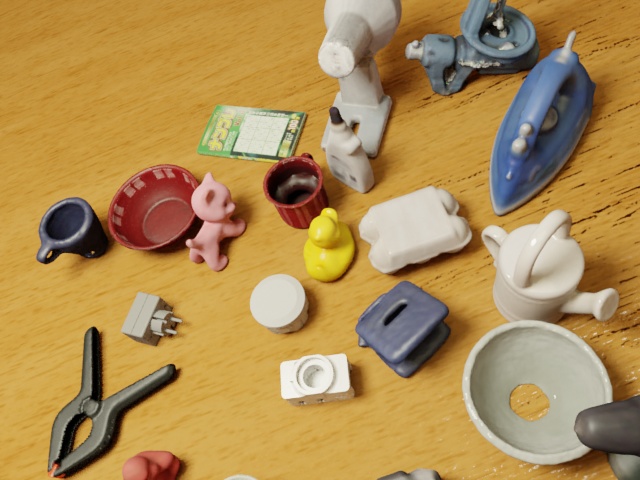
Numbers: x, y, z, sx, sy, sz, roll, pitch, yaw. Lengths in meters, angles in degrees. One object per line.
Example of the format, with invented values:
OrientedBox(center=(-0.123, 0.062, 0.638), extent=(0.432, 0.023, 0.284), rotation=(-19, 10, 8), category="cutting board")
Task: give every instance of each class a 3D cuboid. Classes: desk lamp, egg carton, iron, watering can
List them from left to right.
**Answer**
OrientedBox(center=(0.058, -0.275, 0.901), extent=(0.117, 0.214, 0.203), rotation=(8, 65, 17), category="desk lamp")
OrientedBox(center=(0.135, -0.014, 0.828), extent=(0.150, 0.069, 0.107), rotation=(-20, 60, 2), category="egg carton")
OrientedBox(center=(0.314, -0.170, 0.827), extent=(0.118, 0.142, 0.258), rotation=(23, 70, 23), category="iron")
OrientedBox(center=(0.275, 0.033, 0.698), extent=(0.172, 0.194, 0.101), rotation=(17, 68, 21), category="watering can")

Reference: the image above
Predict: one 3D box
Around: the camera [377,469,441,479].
OrientedBox(center=(0.087, 0.339, 0.634), extent=(0.143, 0.101, 0.136), rotation=(-21, 60, 1), category="camera")

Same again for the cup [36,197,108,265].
OrientedBox(center=(-0.396, 0.002, 0.928), extent=(0.091, 0.095, 0.118), rotation=(22, 70, 23), category="cup")

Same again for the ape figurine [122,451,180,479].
OrientedBox(center=(-0.222, 0.301, 0.731), extent=(0.078, 0.092, 0.076), rotation=(-41, 61, -9), category="ape figurine")

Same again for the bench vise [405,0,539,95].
OrientedBox(center=(0.241, -0.321, 0.879), extent=(0.207, 0.220, 0.121), rotation=(-26, 60, -1), category="bench vise")

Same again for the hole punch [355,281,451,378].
OrientedBox(center=(0.105, 0.112, 0.756), extent=(0.109, 0.091, 0.100), rotation=(-43, 62, -11), category="hole punch")

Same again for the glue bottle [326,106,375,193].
OrientedBox(center=(0.037, -0.139, 0.857), extent=(0.078, 0.173, 0.037), rotation=(35, 75, 27), category="glue bottle")

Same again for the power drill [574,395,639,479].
OrientedBox(center=(0.362, 0.201, 0.581), extent=(0.229, 0.209, 0.075), rotation=(-8, 61, 9), category="power drill")

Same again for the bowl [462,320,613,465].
OrientedBox(center=(0.256, 0.186, 0.691), extent=(0.167, 0.075, 0.167), rotation=(-5, 62, 10), category="bowl")

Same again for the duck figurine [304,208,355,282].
OrientedBox(center=(0.008, 0.003, 0.839), extent=(0.077, 0.086, 0.104), rotation=(8, 65, 17), category="duck figurine")

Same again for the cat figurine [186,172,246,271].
OrientedBox(center=(-0.170, -0.034, 0.881), extent=(0.067, 0.118, 0.128), rotation=(14, 67, 20), category="cat figurine")
